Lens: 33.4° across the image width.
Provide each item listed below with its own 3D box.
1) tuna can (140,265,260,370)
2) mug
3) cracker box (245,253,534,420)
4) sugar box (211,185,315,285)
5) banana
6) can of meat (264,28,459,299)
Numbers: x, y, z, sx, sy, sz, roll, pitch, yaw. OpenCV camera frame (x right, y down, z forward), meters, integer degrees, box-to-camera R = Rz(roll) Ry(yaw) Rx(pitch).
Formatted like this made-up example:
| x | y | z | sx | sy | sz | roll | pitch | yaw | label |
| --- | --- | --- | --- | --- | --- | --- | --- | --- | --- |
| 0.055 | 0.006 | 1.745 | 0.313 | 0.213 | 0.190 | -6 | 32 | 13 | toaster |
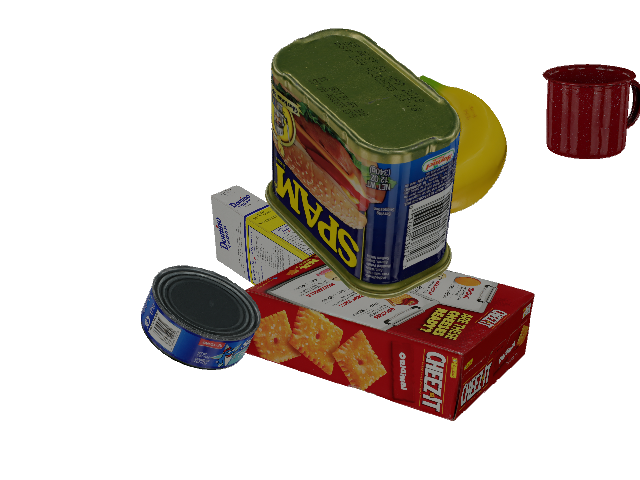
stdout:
| x | y | z | sx | sy | sz | roll | pitch | yaw | label |
| --- | --- | --- | --- | --- | --- | --- | --- | --- | --- |
| -0.090 | 0.058 | 0.801 | 0.086 | 0.034 | 0.086 | 20 | 27 | -11 | tuna can |
| 0.289 | -0.136 | 1.117 | 0.117 | 0.081 | 0.093 | -13 | 24 | -25 | mug |
| 0.061 | 0.075 | 0.963 | 0.214 | 0.072 | 0.163 | 15 | 23 | 28 | cracker box |
| -0.051 | 0.014 | 1.187 | 0.048 | 0.093 | 0.176 | -25 | 41 | -31 | sugar box |
| 0.098 | -0.063 | 0.757 | 0.069 | 0.037 | 0.197 | 6 | 30 | 4 | banana |
| 0.018 | -0.038 | 0.495 | 0.057 | 0.084 | 0.102 | -24 | 49 | -25 | can of meat |
